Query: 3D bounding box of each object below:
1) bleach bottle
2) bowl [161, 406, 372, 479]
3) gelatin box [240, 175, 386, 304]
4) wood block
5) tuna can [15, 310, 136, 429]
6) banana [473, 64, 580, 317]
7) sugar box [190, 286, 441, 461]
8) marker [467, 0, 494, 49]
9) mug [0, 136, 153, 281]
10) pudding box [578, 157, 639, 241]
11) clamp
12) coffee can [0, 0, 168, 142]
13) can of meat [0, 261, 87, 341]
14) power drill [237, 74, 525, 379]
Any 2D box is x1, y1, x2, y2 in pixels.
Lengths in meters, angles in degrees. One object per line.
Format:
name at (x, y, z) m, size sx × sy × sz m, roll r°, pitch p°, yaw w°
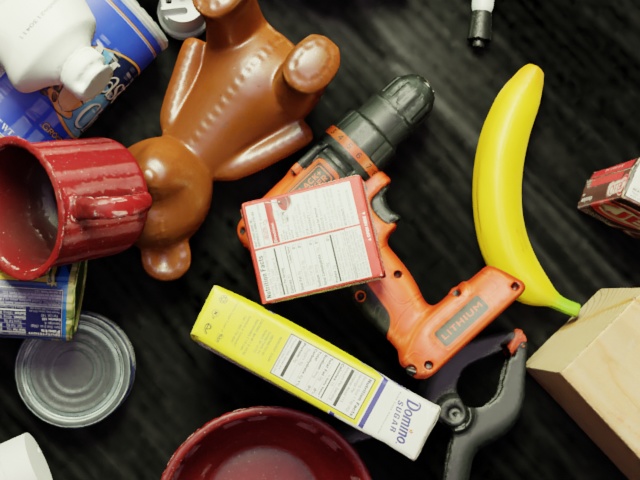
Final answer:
bleach bottle at (-0.242, -0.168, 0.685) m, size 0.251 × 0.068 × 0.102 m, roll 38°, pitch 84°, yaw 7°
bowl at (-0.041, 0.200, 0.782) m, size 0.162 × 0.055 × 0.162 m, roll 0°, pitch 88°, yaw -5°
gelatin box at (-0.005, 0.001, 0.749) m, size 0.089 × 0.030 × 0.073 m, roll -14°, pitch 84°, yaw 6°
wood block at (0.264, 0.140, 0.795) m, size 0.090 × 0.091 × 0.206 m, roll -43°, pitch 92°, yaw -6°
tuna can at (-0.179, 0.095, 0.784) m, size 0.086 × 0.034 × 0.086 m, roll 0°, pitch 88°, yaw -5°
banana at (0.150, -0.034, 0.820) m, size 0.069 × 0.037 × 0.198 m, roll -8°, pitch 89°, yaw -14°
sugar box at (-0.001, 0.093, 0.754) m, size 0.176 × 0.093 × 0.048 m, roll 25°, pitch 85°, yaw 8°
marker at (0.129, -0.209, 0.832) m, size 0.020 × 0.020 × 0.121 m, roll 7°, pitch 87°, yaw -5°
mug at (-0.159, -0.025, 0.700) m, size 0.117 × 0.081 × 0.093 m, roll 0°, pitch 98°, yaw 38°
pudding box at (0.262, -0.018, 0.801) m, size 0.113 × 0.090 × 0.039 m, roll 24°, pitch 85°, yaw -5°
clamp at (0.103, 0.143, 0.805) m, size 0.171 × 0.039 × 0.120 m, roll -40°, pitch 88°, yaw -3°
coffee can at (-0.192, -0.125, 0.757) m, size 0.103 × 0.103 × 0.140 m, roll 43°, pitch 85°, yaw -2°
can of meat at (-0.210, 0.027, 0.752) m, size 0.084 × 0.102 × 0.057 m, roll 4°, pitch 121°, yaw -8°
power drill at (0.060, -0.006, 0.787) m, size 0.184 × 0.057 × 0.188 m, roll -44°, pitch 80°, yaw 1°
